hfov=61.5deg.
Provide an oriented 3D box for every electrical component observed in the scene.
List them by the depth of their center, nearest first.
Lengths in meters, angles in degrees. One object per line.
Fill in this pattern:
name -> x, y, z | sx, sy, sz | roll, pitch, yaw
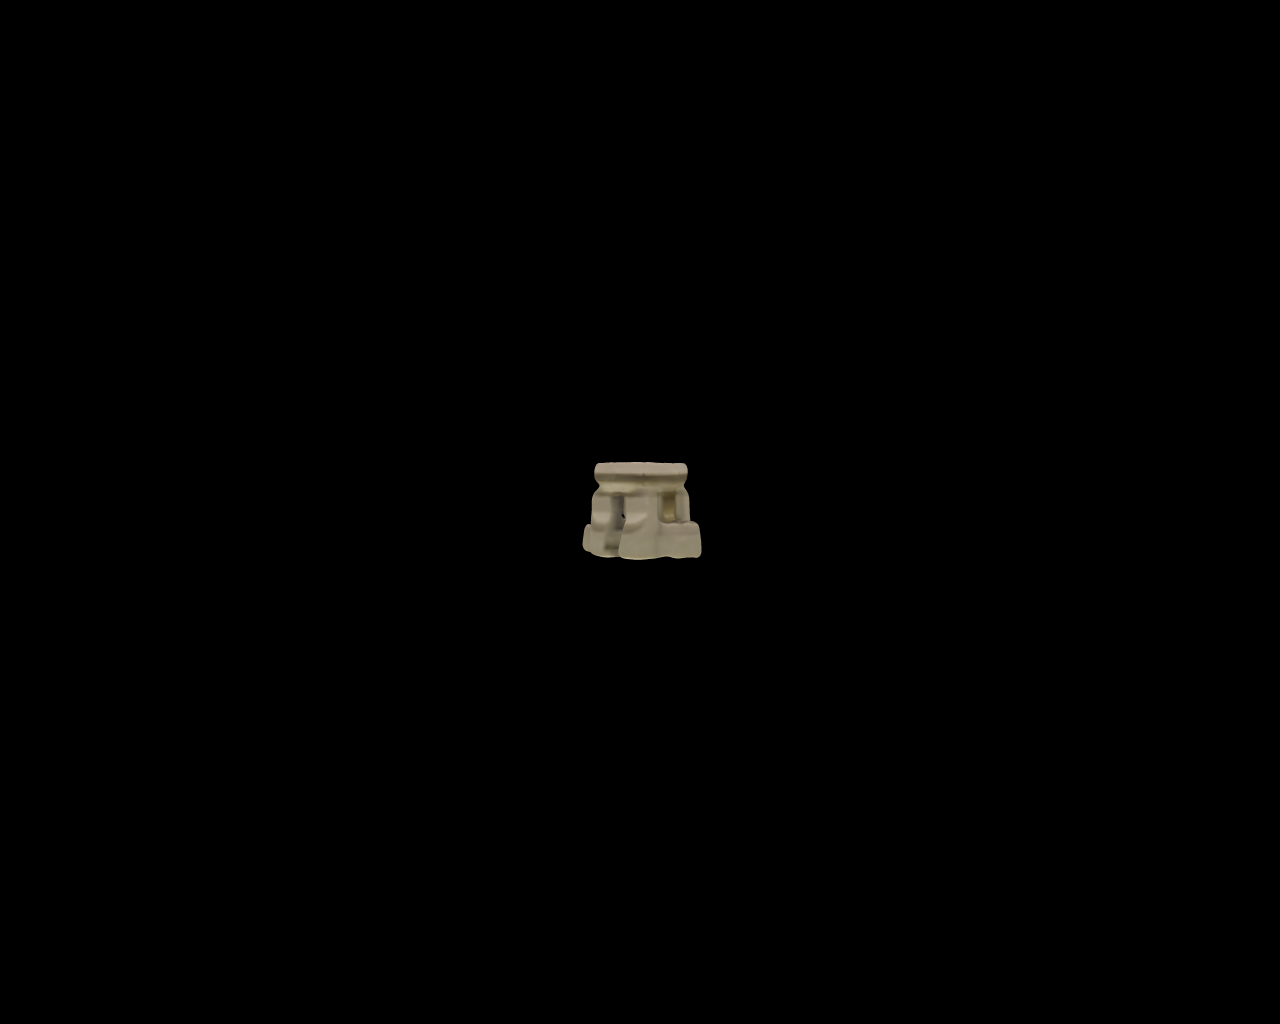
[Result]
electrical component -> 0.001, -0.003, 0.650 | 0.078, 0.057, 0.058 | 2, 3, 40
